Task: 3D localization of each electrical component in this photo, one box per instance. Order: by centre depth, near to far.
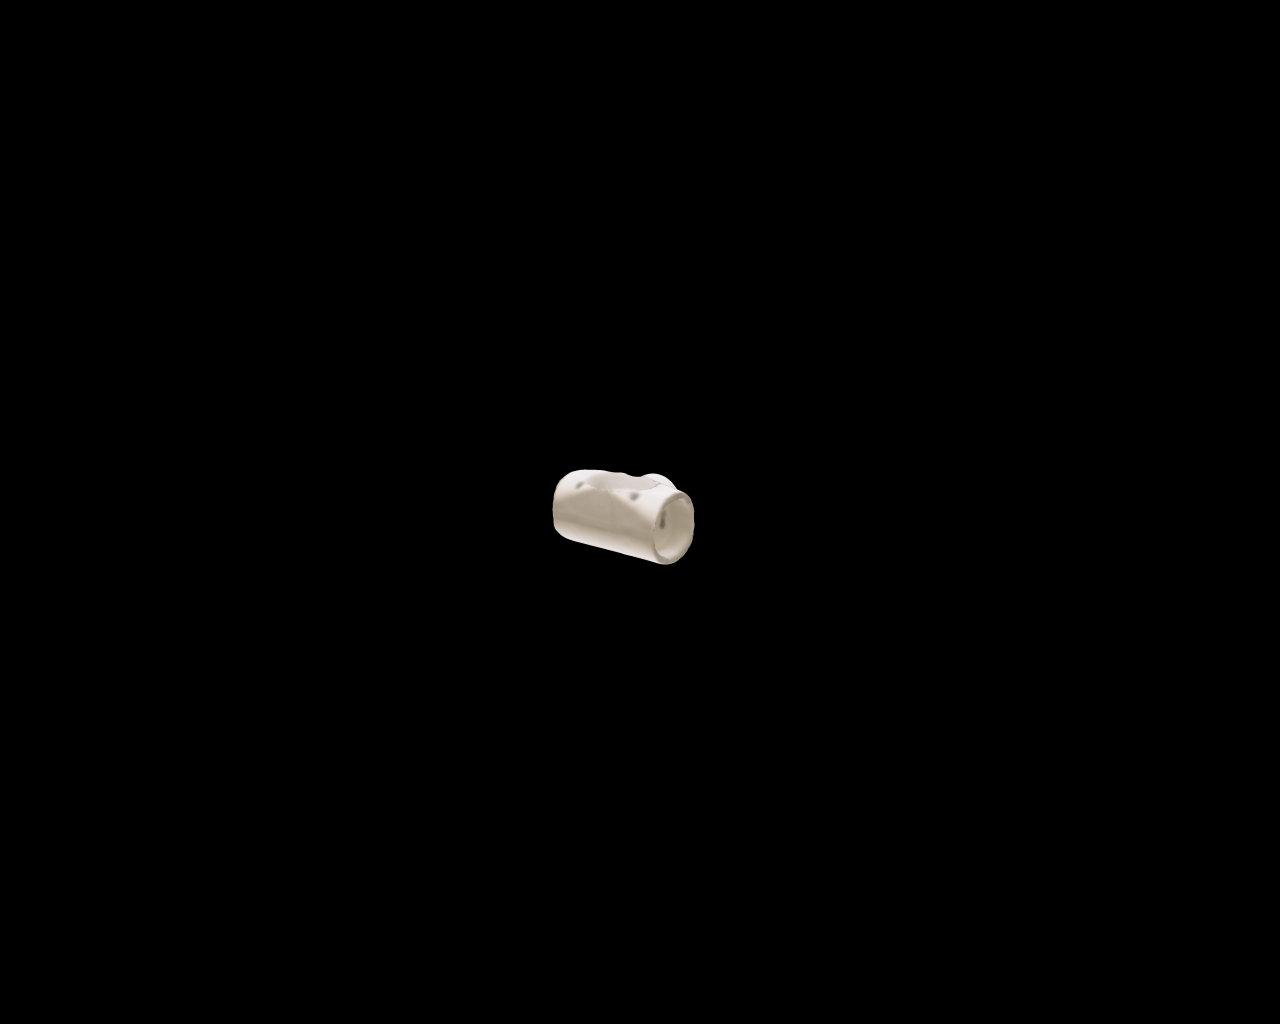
[{"bbox_3d":[0.001,-0.003,0.650,0.077,0.044,0.079,14,22,36],"label":"electrical component"}]
